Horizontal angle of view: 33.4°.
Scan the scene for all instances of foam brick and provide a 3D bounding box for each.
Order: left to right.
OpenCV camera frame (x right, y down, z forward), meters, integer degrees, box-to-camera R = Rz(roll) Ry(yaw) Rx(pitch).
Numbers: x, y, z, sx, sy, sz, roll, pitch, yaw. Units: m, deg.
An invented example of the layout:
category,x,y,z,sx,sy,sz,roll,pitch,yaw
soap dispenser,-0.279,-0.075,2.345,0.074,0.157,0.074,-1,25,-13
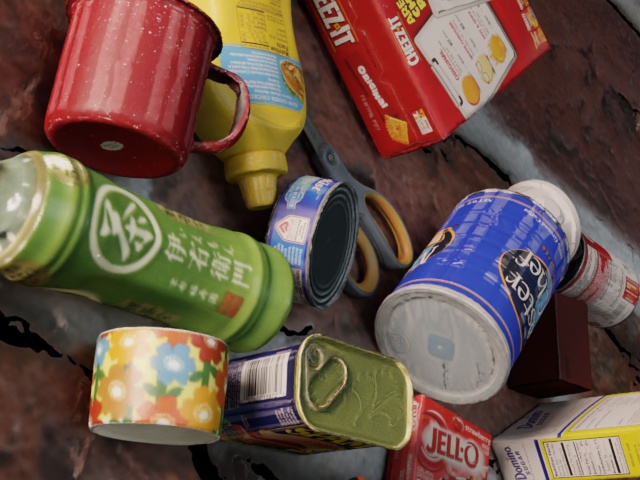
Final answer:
category,x,y,z,sx,sy,sz,roll,pitch,yaw
foam brick,0.194,0.090,0.908,0.052,0.051,0.078,22,62,-41

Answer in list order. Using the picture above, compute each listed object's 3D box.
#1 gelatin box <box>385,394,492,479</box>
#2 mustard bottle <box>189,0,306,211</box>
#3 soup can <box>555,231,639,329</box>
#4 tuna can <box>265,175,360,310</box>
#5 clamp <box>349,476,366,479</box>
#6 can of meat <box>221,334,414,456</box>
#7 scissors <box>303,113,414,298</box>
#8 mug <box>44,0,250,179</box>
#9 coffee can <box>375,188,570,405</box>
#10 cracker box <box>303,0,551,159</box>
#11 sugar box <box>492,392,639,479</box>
category,x,y,z,sx,sy,sz,roll,pitch,yaw
gelatin box,0.088,0.163,0.782,0.089,0.030,0.073,35,53,-36
mustard bottle,-0.052,-0.114,0.699,0.096,0.058,0.191,3,75,-53
soup can,0.234,0.033,0.958,0.102,0.069,0.068,28,58,-40
tuna can,-0.005,0.001,0.704,0.086,0.034,0.086,12,90,-69
clamp,0.018,0.201,0.633,0.120,0.039,0.171,38,15,-28
can of meat,-0.007,0.099,0.658,0.101,0.084,0.057,22,62,-42
scissors,0.001,-0.040,0.766,0.201,0.016,0.096,49,47,-25
mug,-0.097,-0.084,0.610,0.117,0.093,0.081,16,69,-17
coffee can,0.117,0.040,0.799,0.103,0.103,0.140,59,43,-16
cracker box,0.088,-0.184,0.868,0.213,0.072,0.164,-40,106,-46
sugar box,0.234,0.153,0.835,0.093,0.177,0.048,-21,91,-48
